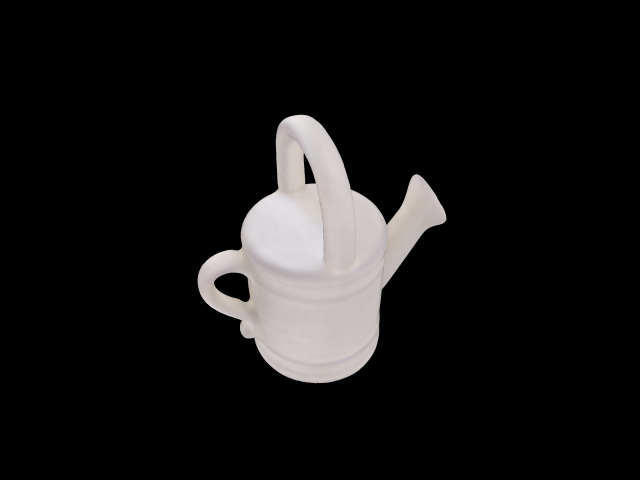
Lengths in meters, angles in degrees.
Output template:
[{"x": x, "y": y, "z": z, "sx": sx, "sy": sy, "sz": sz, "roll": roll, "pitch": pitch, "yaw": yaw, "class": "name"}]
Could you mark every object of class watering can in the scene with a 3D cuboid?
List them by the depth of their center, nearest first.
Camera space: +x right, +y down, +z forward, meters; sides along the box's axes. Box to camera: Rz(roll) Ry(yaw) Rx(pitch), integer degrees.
[{"x": 0.003, "y": 0.000, "z": 0.402, "sx": 0.173, "sy": 0.194, "sz": 0.100, "roll": -33, "pitch": 51, "yaw": -30, "class": "watering can"}]
